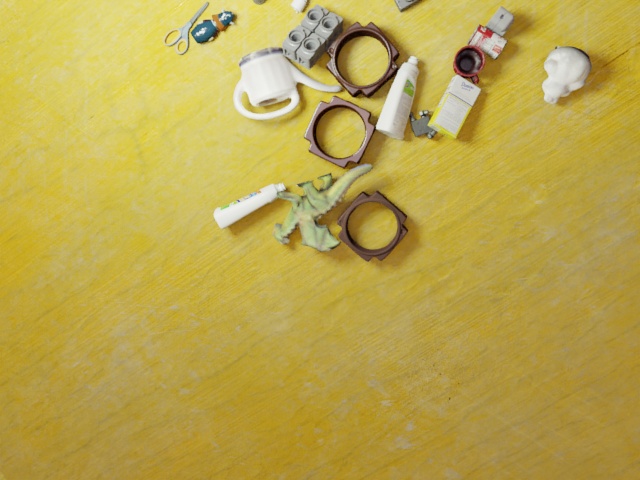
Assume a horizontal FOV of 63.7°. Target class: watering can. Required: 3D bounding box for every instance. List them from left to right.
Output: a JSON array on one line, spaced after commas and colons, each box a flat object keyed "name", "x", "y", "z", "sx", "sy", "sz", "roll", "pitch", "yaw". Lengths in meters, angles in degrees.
[{"name": "watering can", "x": -0.121, "y": -0.519, "z": 1.664, "sx": 0.348, "sy": 0.224, "sz": 0.104, "roll": -19, "pitch": 2, "yaw": -4}]

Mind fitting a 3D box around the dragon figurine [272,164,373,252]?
[{"name": "dragon figurine", "x": 0.005, "y": -0.084, "z": 1.666, "sx": 0.408, "sy": 0.242, "sz": 0.123, "roll": -13, "pitch": 5, "yaw": 26}]

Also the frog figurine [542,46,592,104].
[{"name": "frog figurine", "x": 0.729, "y": -0.495, "z": 1.551, "sx": 0.136, "sy": 0.160, "sz": 0.123, "roll": 34, "pitch": -1, "yaw": -18}]
